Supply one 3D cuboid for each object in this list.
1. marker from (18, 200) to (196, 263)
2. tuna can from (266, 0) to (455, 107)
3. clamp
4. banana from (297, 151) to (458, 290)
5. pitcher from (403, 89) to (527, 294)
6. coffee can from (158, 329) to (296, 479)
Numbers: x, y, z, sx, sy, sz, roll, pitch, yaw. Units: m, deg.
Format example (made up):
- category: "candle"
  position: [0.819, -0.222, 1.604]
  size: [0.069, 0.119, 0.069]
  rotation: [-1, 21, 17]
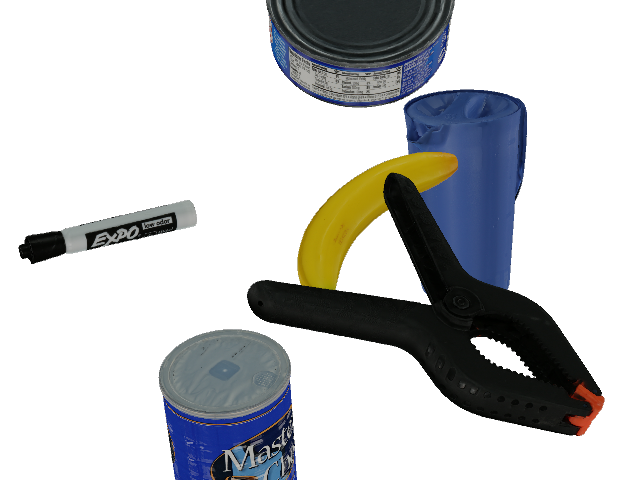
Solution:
- category: "marker"
  position: [-0.142, -0.006, 0.717]
  size: [0.120, 0.020, 0.020]
  rotation: [-14, 6, -26]
- category: "tuna can"
  position: [0.018, -0.104, 0.494]
  size: [0.086, 0.086, 0.034]
  rotation: [0, -30, 1]
- category: "clamp"
  position: [0.070, 0.051, 0.647]
  size: [0.210, 0.036, 0.164]
  rotation: [40, 49, 22]
- category: "banana"
  position: [0.037, -0.017, 0.859]
  size: [0.069, 0.197, 0.037]
  rotation: [35, -30, 6]
- category: "pitcher"
  position: [0.178, -0.053, 1.268]
  size: [0.149, 0.243, 0.145]
  rotation: [-3, 24, 4]
- category: "coffee can"
  position: [-0.072, 0.158, 0.863]
  size: [0.103, 0.140, 0.103]
  rotation: [-2, 32, 1]
